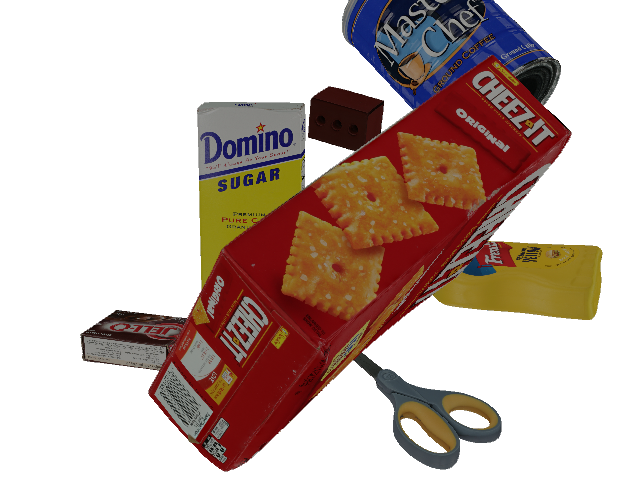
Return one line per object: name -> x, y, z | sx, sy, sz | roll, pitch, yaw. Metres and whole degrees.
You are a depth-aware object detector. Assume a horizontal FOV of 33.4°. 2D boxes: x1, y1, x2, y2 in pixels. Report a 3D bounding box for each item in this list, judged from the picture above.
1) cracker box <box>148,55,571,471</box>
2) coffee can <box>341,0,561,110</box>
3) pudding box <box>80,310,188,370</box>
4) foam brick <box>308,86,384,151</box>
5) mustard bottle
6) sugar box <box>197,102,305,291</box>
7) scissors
cracker box -> 0.021, 0.015, 0.573 | 0.213, 0.072, 0.164 | -36, -12, -35
coffee can -> 0.098, -0.145, 0.817 | 0.102, 0.140, 0.103 | -34, -22, -16
pudding box -> -0.211, 0.117, 1.256 | 0.114, 0.039, 0.090 | 3, 15, 16
foam brick -> 0.030, -0.146, 1.282 | 0.078, 0.053, 0.051 | 17, 32, 21
mustard bottle -> 0.165, 0.032, 1.007 | 0.192, 0.058, 0.096 | 4, 26, 19
sugar box -> -0.060, -0.033, 0.944 | 0.093, 0.176, 0.048 | 0, 15, 4
scissors -> 0.077, 0.119, 0.885 | 0.096, 0.016, 0.202 | -5, 29, -17
